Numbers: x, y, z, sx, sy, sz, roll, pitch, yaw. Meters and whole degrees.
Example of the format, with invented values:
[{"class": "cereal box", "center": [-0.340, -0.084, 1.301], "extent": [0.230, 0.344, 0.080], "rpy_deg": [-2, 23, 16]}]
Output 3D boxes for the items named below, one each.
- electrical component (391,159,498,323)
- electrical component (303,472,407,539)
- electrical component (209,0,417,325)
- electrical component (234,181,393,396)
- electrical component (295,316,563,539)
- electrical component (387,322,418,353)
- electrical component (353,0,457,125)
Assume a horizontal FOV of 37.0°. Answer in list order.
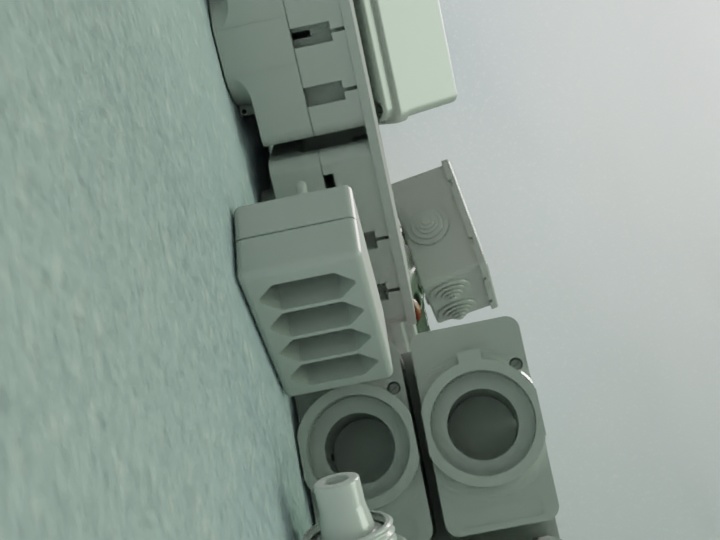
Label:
[{"class": "electrical component", "center": [0.060, -0.017, 0.777], "extent": [0.099, 0.048, 0.099], "rpy_deg": [61, 11, -66]}, {"class": "electrical component", "center": [-0.002, 0.108, 0.403], "extent": [0.043, 0.043, 0.062], "rpy_deg": [-74, 151, -83]}, {"class": "electrical component", "center": [-0.022, -0.072, 0.529], "extent": [0.105, 0.060, 0.186], "rpy_deg": [-92, 170, -71]}, {"class": "electrical component", "center": [-0.020, -0.004, 0.449], "extent": [0.083, 0.047, 0.075], "rpy_deg": [75, 5, -49]}, {"class": "electrical component", "center": [0.037, 0.123, 0.477], "extent": [0.060, 0.105, 0.186], "rpy_deg": [65, 13, -76]}, {"class": "electrical component", "center": [0.000, 0.000, 0.696], "extent": [0.108, 0.056, 0.108], "rpy_deg": [74, 6, -55]}, {"class": "electrical component", "center": [-0.007, -0.140, 0.623], "extent": [0.109, 0.056, 0.108], "rpy_deg": [5, -68, 52]}]
